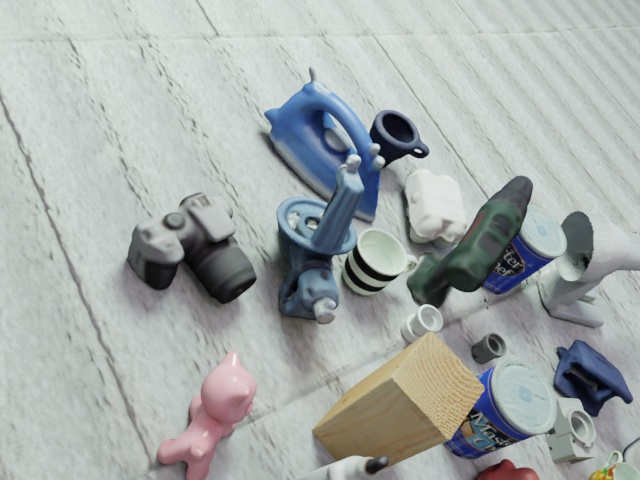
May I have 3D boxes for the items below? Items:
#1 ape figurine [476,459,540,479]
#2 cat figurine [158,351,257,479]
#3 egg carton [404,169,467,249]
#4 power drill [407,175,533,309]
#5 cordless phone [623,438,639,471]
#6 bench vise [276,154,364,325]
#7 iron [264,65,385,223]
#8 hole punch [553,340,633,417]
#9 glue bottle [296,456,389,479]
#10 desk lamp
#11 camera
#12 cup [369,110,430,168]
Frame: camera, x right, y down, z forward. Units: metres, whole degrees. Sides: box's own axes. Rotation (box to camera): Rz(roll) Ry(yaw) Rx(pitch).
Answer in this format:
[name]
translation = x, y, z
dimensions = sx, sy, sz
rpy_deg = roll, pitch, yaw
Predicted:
[ape figurine]
translation = 0.260, 0.335, 0.776
dimensions = 0.076, 0.092, 0.078
rpy_deg = 24, 50, -13
[cat figurine]
translation = -0.116, 0.195, 0.643
dimensions = 0.067, 0.117, 0.128
rpy_deg = 33, 49, -5
[egg carton]
translation = 0.203, -0.058, 1.028
dimensions = 0.107, 0.069, 0.150
rpy_deg = 12, 54, -22
[power drill]
translation = 0.234, 0.013, 0.904
dimensions = 0.075, 0.208, 0.230
rpy_deg = 39, 48, 0
[cordless phone]
translation = 0.585, 0.356, 0.882
dimensions = 0.094, 0.184, 0.147
rpy_deg = -19, 69, -37
[bench vise]
translation = 0.017, 0.001, 0.782
dimensions = 0.122, 0.219, 0.207
rpy_deg = -9, 63, -33
[iron]
translation = 0.033, -0.160, 0.954
dimensions = 0.258, 0.141, 0.119
rpy_deg = 47, 49, 7
[hole punch]
translation = 0.464, 0.224, 0.968
dimensions = 0.108, 0.091, 0.101
rpy_deg = 38, 48, -1
[glue bottle]
translation = 0.028, 0.266, 0.638
dimensions = 0.078, 0.173, 0.037
rpy_deg = 2, 58, -28
[desk lamp]
translation = 0.487, 0.049, 1.019
dimensions = 0.204, 0.213, 0.118
rpy_deg = 15, 53, -20
[camera]
translation = -0.154, 0.017, 0.755
dimensions = 0.143, 0.100, 0.136
rpy_deg = -29, 76, -39
[cup]
translation = 0.132, -0.169, 1.047
dimensions = 0.118, 0.094, 0.092
rpy_deg = 31, 49, -7
